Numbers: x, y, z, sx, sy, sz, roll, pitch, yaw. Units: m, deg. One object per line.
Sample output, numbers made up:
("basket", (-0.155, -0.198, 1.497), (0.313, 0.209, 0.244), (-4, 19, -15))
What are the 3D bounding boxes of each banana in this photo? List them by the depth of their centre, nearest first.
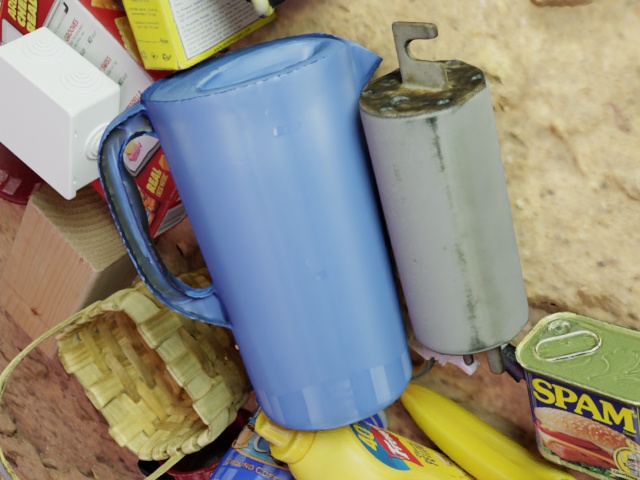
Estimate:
("banana", (0.127, 0.151, 0.751), (0.198, 0.037, 0.069), (21, 145, 60))

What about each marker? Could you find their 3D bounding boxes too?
("marker", (0.100, 0.054, 0.732), (0.121, 0.020, 0.020), (42, 143, 13))

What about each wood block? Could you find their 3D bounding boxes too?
("wood block", (-0.228, 0.018, 0.996), (0.091, 0.090, 0.206), (47, 144, 4))

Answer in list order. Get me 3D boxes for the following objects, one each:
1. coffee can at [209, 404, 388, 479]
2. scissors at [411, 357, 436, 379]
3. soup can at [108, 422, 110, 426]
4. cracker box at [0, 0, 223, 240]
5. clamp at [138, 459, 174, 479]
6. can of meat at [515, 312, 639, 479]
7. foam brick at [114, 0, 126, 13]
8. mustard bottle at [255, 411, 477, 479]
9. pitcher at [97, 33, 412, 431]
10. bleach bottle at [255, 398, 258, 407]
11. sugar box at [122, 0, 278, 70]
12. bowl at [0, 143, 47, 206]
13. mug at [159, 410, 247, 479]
("coffee can", (-0.022, 0.181, 0.854), (0.103, 0.140, 0.103), (25, 148, 16))
("scissors", (0.037, 0.104, 0.847), (0.096, 0.016, 0.202), (35, 143, 18))
("soup can", (-0.194, 0.149, 1.092), (0.069, 0.068, 0.102), (20, 135, 36))
("cracker box", (-0.159, -0.126, 0.811), (0.214, 0.072, 0.164), (47, 143, 7))
("clamp", (-0.112, 0.288, 1.150), (0.210, 0.036, 0.165), (52, 145, -2))
("can of meat", (0.178, 0.102, 0.660), (0.102, 0.057, 0.084), (16, 134, 40))
("foam brick", (-0.120, -0.193, 0.728), (0.078, 0.051, 0.053), (46, 145, 7))
("mustard bottle", (0.036, 0.164, 0.776), (0.191, 0.058, 0.096), (27, -172, -25))
("pitcher", (-0.028, -0.001, 0.689), (0.149, 0.144, 0.243), (0, 115, 37))
("bleach bottle", (-0.010, 0.247, 0.986), (0.103, 0.068, 0.251), (12, 127, 40))
("sugar box", (-0.091, -0.202, 0.653), (0.048, 0.093, 0.176), (9, 127, 42))
("bowl", (-0.292, -0.109, 0.970), (0.162, 0.055, 0.162), (25, 144, 19))
("mug", (-0.093, 0.226, 1.024), (0.081, 0.093, 0.117), (65, 170, -27))
